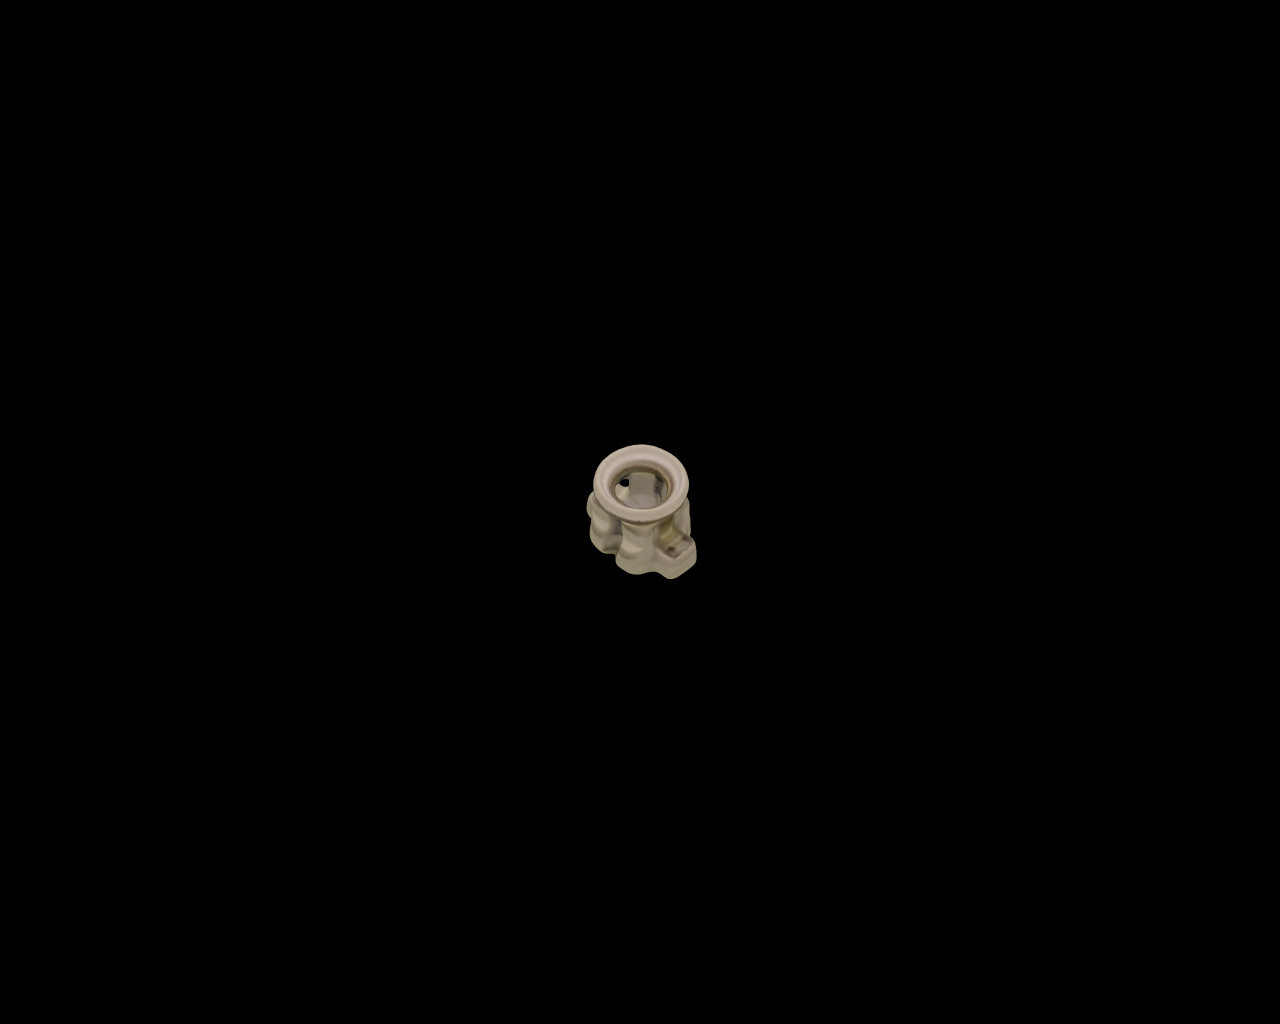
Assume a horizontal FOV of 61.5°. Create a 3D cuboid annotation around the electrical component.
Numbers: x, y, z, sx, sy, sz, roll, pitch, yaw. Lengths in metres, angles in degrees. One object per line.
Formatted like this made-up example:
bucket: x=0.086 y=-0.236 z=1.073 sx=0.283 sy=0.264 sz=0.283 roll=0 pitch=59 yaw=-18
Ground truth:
electrical component: x=0.001 y=-0.003 z=0.650 sx=0.058 sy=0.056 sz=0.078 roll=-36 pitch=58 yaw=-27
